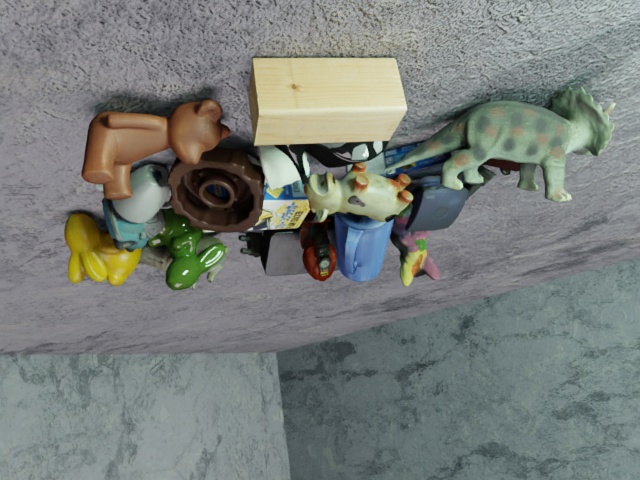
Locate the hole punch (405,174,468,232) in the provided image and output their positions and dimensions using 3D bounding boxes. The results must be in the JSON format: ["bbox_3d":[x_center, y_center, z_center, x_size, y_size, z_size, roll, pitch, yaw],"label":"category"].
[{"bbox_3d":[0.228,-0.075,1.079,0.142,0.092,0.116,-2,163,-20],"label":"hole punch"}]

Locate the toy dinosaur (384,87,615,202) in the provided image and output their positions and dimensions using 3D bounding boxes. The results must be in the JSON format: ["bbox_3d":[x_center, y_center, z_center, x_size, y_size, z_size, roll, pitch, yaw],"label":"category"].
[{"bbox_3d":[0.327,-0.177,0.933,0.405,0.192,0.131,6,-165,-2],"label":"toy dinosaur"}]

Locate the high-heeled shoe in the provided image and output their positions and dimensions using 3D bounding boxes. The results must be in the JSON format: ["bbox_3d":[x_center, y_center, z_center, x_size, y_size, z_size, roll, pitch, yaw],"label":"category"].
[{"bbox_3d":[0.019,-0.188,0.901,0.086,0.145,0.249,1,-156,47],"label":"high-heeled shoe"}]

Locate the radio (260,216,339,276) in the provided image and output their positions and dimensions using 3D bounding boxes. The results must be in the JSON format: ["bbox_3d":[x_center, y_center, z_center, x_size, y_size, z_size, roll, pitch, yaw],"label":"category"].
[{"bbox_3d":[-0.028,0.012,1.332,0.230,0.073,0.131,-5,124,-18],"label":"radio"}]

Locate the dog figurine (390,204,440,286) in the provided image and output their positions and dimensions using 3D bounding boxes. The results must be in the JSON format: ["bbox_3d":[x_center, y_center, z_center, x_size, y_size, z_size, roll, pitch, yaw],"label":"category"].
[{"bbox_3d":[0.210,-0.009,1.239,0.109,0.219,0.191,-14,162,3],"label":"dog figurine"}]

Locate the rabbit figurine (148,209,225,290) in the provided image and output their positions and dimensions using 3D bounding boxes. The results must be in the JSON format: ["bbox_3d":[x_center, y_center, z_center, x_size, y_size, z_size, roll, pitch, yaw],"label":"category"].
[{"bbox_3d":[-0.301,0.031,1.192,0.159,0.170,0.121,7,157,-37],"label":"rabbit figurine"}]

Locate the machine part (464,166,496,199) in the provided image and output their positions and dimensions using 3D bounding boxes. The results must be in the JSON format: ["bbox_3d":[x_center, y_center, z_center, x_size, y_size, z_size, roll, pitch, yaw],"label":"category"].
[{"bbox_3d":[0.340,-0.122,1.200,0.084,0.039,0.139,-33,171,-12],"label":"machine part"}]

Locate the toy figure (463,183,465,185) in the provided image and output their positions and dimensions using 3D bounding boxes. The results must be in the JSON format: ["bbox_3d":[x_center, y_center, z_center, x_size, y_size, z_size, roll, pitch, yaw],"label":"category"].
[{"bbox_3d":[0.277,-0.124,1.180,0.064,0.058,0.154,1,165,-12],"label":"toy figure"}]

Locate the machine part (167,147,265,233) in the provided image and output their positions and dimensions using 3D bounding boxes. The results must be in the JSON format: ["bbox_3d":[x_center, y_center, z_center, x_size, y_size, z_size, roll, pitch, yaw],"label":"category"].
[{"bbox_3d":[-0.180,-0.089,0.947,0.179,0.056,0.179,2,134,2],"label":"machine part"}]

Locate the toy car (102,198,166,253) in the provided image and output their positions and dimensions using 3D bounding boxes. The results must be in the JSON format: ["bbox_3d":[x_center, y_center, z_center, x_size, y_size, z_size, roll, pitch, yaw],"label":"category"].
[{"bbox_3d":[-0.361,-0.037,1.069,0.103,0.109,0.161,-18,169,-7],"label":"toy car"}]

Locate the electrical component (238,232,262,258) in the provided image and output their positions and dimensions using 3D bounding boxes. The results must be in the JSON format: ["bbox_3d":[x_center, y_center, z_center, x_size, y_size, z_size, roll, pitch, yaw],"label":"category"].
[{"bbox_3d":[-0.165,0.014,1.373,0.094,0.063,0.021,7,155,-43],"label":"electrical component"}]

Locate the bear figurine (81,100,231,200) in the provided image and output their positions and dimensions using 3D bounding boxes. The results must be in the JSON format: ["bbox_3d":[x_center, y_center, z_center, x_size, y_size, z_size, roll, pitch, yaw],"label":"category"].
[{"bbox_3d":[-0.234,-0.136,0.796,0.196,0.132,0.120,-1,167,-4],"label":"bear figurine"}]

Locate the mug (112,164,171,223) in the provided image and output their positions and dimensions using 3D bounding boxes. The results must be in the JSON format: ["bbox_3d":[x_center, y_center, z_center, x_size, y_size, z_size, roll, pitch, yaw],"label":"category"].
[{"bbox_3d":[-0.308,-0.086,0.983,0.109,0.081,0.107,14,144,-38],"label":"mug"}]

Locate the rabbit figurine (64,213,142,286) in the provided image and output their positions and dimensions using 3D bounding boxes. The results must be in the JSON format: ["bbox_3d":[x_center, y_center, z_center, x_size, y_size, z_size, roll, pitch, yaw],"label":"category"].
[{"bbox_3d":[-0.481,0.018,1.145,0.122,0.162,0.173,-3,147,21],"label":"rabbit figurine"}]

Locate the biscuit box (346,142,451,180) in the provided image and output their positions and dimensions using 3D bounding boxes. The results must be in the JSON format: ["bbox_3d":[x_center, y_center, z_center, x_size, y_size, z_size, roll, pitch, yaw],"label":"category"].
[{"bbox_3d":[0.156,-0.143,1.057,0.203,0.059,0.062,-12,161,12],"label":"biscuit box"}]

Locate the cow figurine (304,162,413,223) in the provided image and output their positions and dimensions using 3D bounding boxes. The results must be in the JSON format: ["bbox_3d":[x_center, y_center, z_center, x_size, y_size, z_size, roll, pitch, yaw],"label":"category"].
[{"bbox_3d":[0.062,-0.082,1.006,0.195,0.085,0.127,12,134,-20],"label":"cow figurine"}]

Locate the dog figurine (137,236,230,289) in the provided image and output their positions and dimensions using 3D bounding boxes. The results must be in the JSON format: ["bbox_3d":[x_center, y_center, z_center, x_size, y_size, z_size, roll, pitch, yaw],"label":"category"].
[{"bbox_3d":[-0.333,0.026,1.275,0.172,0.121,0.190,-37,140,21],"label":"dog figurine"}]

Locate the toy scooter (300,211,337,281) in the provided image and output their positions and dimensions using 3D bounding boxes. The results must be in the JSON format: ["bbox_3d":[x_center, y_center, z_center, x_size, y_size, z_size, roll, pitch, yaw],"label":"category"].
[{"bbox_3d":[-0.002,-0.004,1.196,0.075,0.184,0.135,-7,168,-13],"label":"toy scooter"}]

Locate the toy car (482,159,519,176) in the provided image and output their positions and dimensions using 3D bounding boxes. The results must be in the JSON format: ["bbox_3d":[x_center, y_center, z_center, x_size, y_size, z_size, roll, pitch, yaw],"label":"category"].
[{"bbox_3d":[0.374,-0.171,1.088,0.202,0.053,0.089,2,170,-41],"label":"toy car"}]
